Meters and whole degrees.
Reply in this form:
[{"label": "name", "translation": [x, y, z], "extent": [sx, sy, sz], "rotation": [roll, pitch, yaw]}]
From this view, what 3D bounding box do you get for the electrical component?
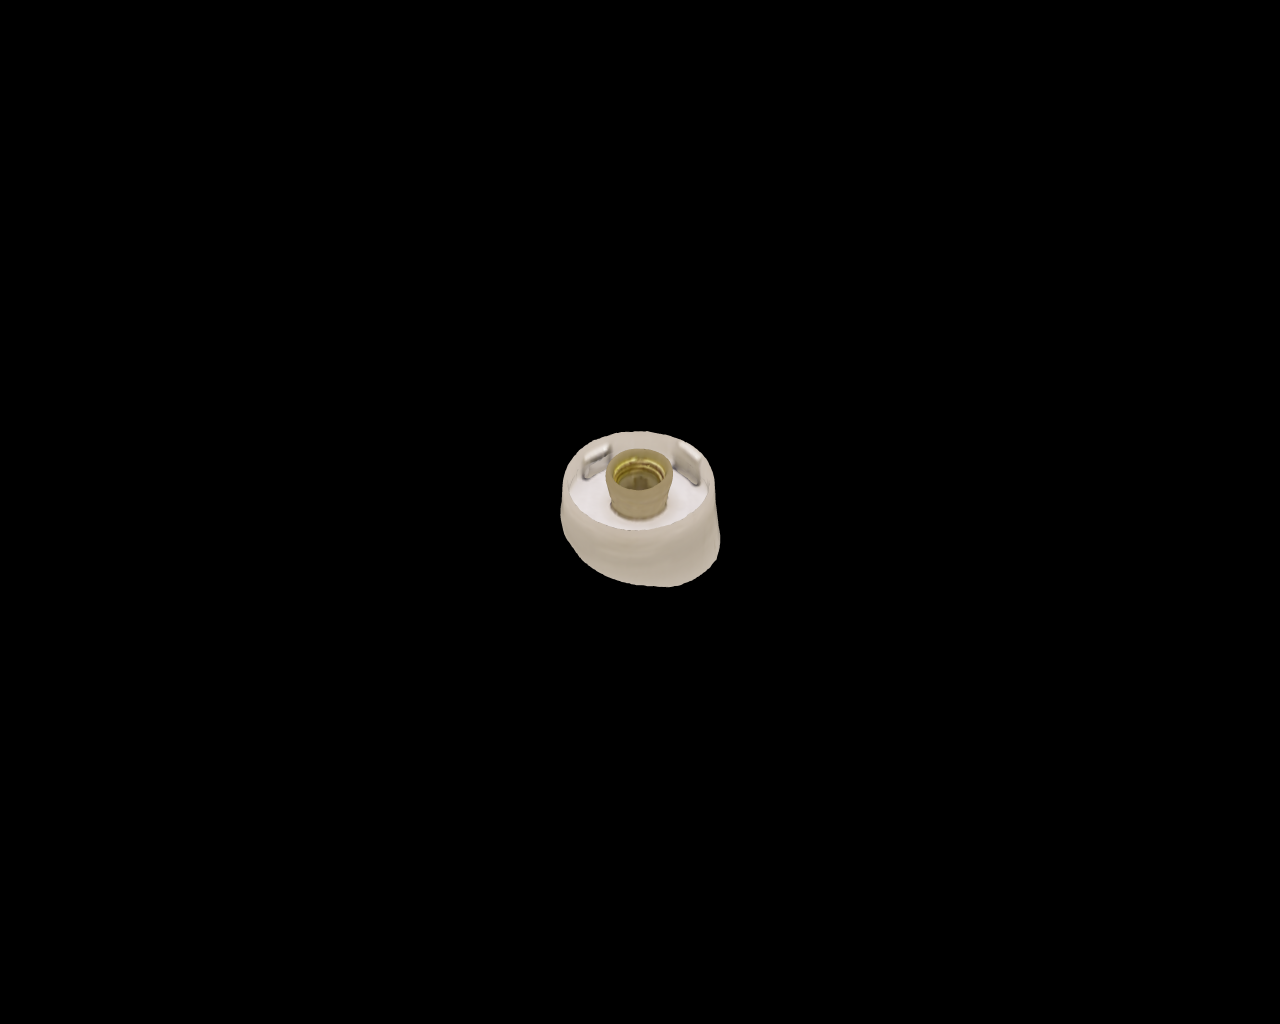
[{"label": "electrical component", "translation": [0.001, -0.003, 0.650], "extent": [0.099, 0.064, 0.099], "rotation": [0, 43, 0]}]
